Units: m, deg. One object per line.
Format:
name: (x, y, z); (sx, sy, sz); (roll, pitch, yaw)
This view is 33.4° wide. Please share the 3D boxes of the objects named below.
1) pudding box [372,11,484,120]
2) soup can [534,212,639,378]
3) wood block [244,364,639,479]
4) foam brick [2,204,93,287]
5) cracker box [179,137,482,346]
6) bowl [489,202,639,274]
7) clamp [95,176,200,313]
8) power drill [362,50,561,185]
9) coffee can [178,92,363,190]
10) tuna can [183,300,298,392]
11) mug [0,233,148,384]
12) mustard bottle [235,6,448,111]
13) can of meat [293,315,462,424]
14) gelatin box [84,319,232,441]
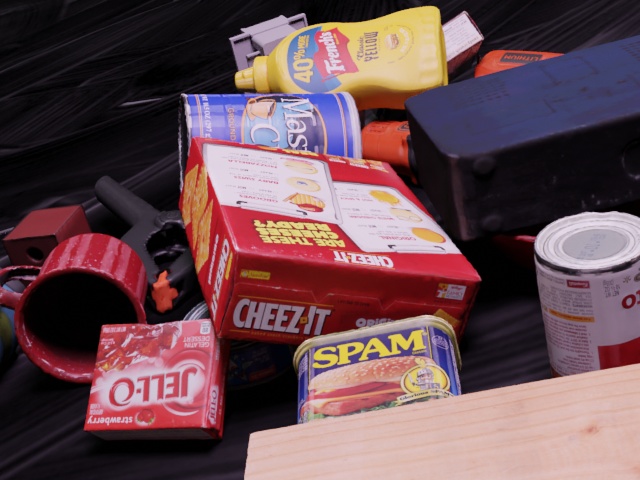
pudding box: (0.100, -0.166, 1.036); (0.113, 0.039, 0.090); (-35, -8, -5)
soup can: (0.162, 0.043, 0.614); (0.068, 0.102, 0.068); (-11, 27, 6)
wood block: (0.076, 0.126, 0.466); (0.206, 0.091, 0.090); (-12, 27, 8)
foam brick: (-0.214, 0.018, 0.871); (0.053, 0.078, 0.051); (-6, 29, 19)
cracker box: (-0.005, 0.001, 0.753); (0.164, 0.072, 0.214); (7, 23, -17)
bowl: (0.186, -0.017, 0.766); (0.162, 0.055, 0.162); (-12, 27, 6)
clamp: (-0.134, -0.008, 0.917); (0.164, 0.036, 0.210); (-1, 31, 7)
power drill: (0.152, -0.108, 0.949); (0.185, 0.057, 0.187); (14, 39, 43)
coffee can: (-0.044, -0.072, 0.891); (0.140, 0.103, 0.103); (-2, 25, -11)
tuna can: (-0.054, 0.067, 0.748); (0.086, 0.034, 0.086); (-11, 27, 6)
mug: (-0.182, 0.043, 0.785); (0.117, 0.093, 0.081); (11, 22, -8)
mustard bottle: (0.017, -0.155, 0.964); (0.192, 0.058, 0.096); (-6, 60, 12)
can of meat: (0.035, 0.097, 0.625); (0.102, 0.057, 0.084); (-12, 30, 7)
gelatin box: (-0.104, 0.091, 0.693); (0.089, 0.030, 0.073); (-4, 64, 20)
